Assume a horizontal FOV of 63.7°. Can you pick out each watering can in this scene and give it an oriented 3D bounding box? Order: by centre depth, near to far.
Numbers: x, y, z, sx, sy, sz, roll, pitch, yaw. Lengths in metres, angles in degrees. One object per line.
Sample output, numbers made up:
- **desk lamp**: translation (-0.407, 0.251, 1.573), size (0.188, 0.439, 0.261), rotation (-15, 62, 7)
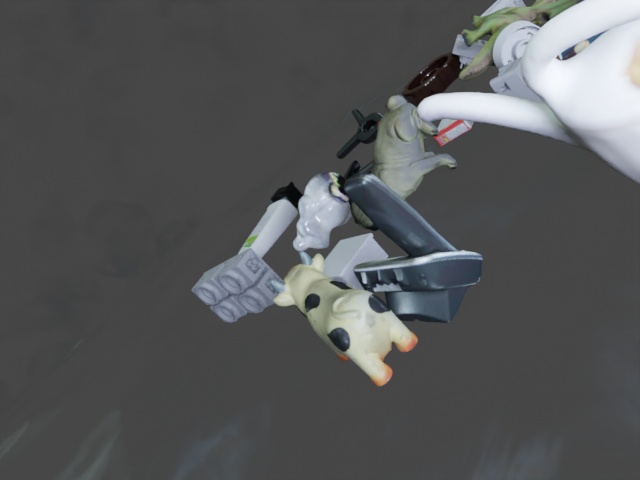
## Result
- **watering can**: translation (0.240, -0.098, 0.402), size (0.105, 0.223, 0.347), rotation (-64, 19, -9)

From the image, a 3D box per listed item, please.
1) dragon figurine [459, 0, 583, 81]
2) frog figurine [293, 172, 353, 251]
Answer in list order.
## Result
- **dragon figurine**: translation (0.440, -0.457, 1.079), size (0.240, 0.120, 0.419), rotation (-18, 29, 39)
- **frog figurine**: translation (0.003, -0.051, 1.023), size (0.157, 0.124, 0.138), rotation (-45, -20, 24)
